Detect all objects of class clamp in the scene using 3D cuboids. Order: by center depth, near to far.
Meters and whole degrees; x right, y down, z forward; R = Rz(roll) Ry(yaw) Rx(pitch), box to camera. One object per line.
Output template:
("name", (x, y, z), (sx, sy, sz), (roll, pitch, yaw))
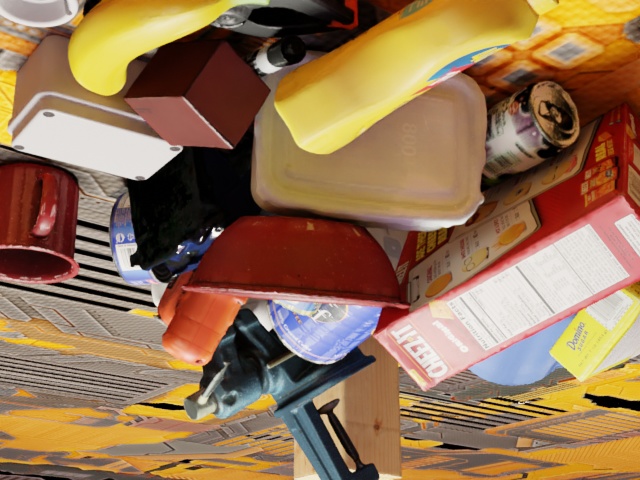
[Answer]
("clamp", (-0.064, -0.148, 0.652), (0.171, 0.039, 0.120), (8, 173, -22))

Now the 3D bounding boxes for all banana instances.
("banana", (-0.110, -0.118, 0.631), (0.069, 0.037, 0.198), (15, 165, -34))

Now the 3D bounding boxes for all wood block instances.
("wood block", (0.031, 0.170, 1.224), (0.090, 0.206, 0.090), (17, 153, -35))

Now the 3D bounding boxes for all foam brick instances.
("foam brick", (-0.082, -0.097, 0.710), (0.078, 0.051, 0.053), (9, 150, 49))

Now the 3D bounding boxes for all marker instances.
("marker", (-0.043, -0.116, 0.710), (0.020, 0.020, 0.121), (12, 172, -28))

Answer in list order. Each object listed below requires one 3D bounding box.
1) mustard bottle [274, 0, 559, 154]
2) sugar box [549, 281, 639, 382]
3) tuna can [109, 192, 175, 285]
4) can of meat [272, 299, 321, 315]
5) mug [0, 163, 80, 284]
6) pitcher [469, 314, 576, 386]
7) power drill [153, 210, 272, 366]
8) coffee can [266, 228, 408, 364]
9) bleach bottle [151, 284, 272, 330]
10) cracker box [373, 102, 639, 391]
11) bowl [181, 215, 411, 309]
("mustard bottle", (0.068, -0.121, 0.647), (0.192, 0.058, 0.096), (-29, -176, 23))
("sugar box", (0.283, 0.067, 0.970), (0.175, 0.048, 0.093), (-10, 137, -55))
("tuna can", (-0.155, -0.002, 0.952), (0.034, 0.086, 0.086), (-5, 158, 15))
("can of meat", (-0.006, 0.001, 0.899), (0.057, 0.102, 0.084), (24, 122, -13))
("mug", (-0.247, -0.019, 0.915), (0.093, 0.081, 0.117), (10, 156, -24))
("pitcher", (0.189, 0.037, 1.020), (0.149, 0.145, 0.243), (-12, 155, -6))
("power drill", (-0.090, 0.022, 0.959), (0.057, 0.184, 0.188), (30, 170, -8))
("coffee can", (0.029, 0.041, 1.002), (0.102, 0.103, 0.141), (14, 142, -32))
("bleach bottle", (-0.092, 0.075, 1.183), (0.103, 0.068, 0.250), (-7, 160, 15))
("cracker box", (0.155, 0.005, 0.802), (0.214, 0.164, 0.072), (-33, 106, 29))
("bowl", (-0.015, 0.015, 0.752), (0.162, 0.055, 0.162), (5, 176, 0))
